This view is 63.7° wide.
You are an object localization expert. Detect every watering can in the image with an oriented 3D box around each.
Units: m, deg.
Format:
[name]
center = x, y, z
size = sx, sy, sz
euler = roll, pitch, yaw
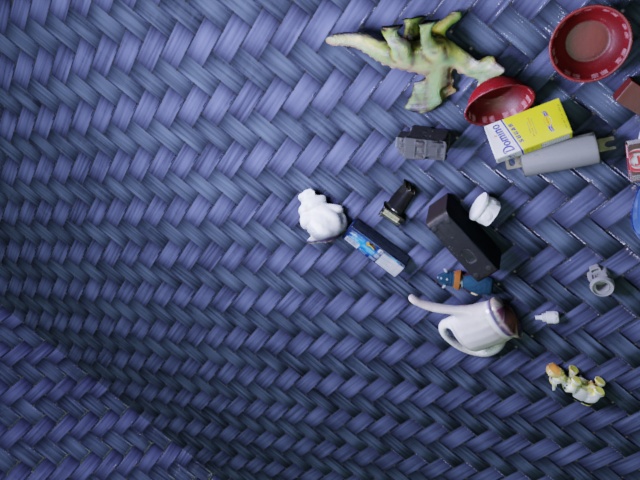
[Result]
[watering can]
center = 0.434, 0.231, 1.487
size = 0.221, 0.106, 0.344
euler = -32, 119, 33

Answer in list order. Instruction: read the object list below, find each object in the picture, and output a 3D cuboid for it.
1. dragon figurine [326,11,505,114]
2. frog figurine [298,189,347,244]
[dragon figurine]
center = 0.231, -0.415, 1.249
size = 0.410, 0.125, 0.238
euler = 0, 125, 23
[frog figurine]
center = 0.005, -0.076, 1.510
size = 0.138, 0.124, 0.158
euler = -17, 103, -7
